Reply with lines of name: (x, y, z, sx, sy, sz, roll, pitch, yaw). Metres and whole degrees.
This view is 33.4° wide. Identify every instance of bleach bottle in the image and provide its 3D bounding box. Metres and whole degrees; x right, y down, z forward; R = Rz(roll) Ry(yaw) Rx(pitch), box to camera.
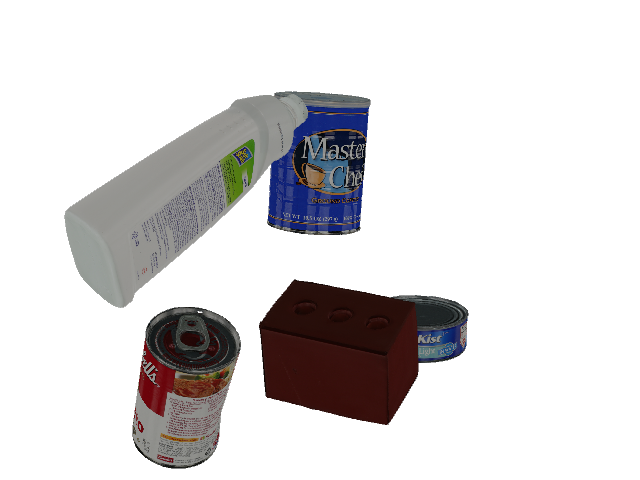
bleach bottle: (-0.107, -0.052, 0.953, 0.068, 0.102, 0.250, 35, 58, 27)

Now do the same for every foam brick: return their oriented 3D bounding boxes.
foam brick: (0.011, 0.063, 0.606, 0.078, 0.051, 0.053, 10, 31, 20)

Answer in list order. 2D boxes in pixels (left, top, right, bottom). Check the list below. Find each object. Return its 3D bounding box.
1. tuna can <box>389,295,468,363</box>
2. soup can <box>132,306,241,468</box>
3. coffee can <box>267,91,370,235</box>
tuna can: (0.085, 0.076, 0.926, 0.086, 0.034, 0.086, 0, 15, 0)
soup can: (-0.100, 0.108, 0.781, 0.068, 0.102, 0.068, 9, 36, -7)
coffee can: (-0.003, -0.085, 1.143, 0.103, 0.140, 0.103, 4, 12, -1)
